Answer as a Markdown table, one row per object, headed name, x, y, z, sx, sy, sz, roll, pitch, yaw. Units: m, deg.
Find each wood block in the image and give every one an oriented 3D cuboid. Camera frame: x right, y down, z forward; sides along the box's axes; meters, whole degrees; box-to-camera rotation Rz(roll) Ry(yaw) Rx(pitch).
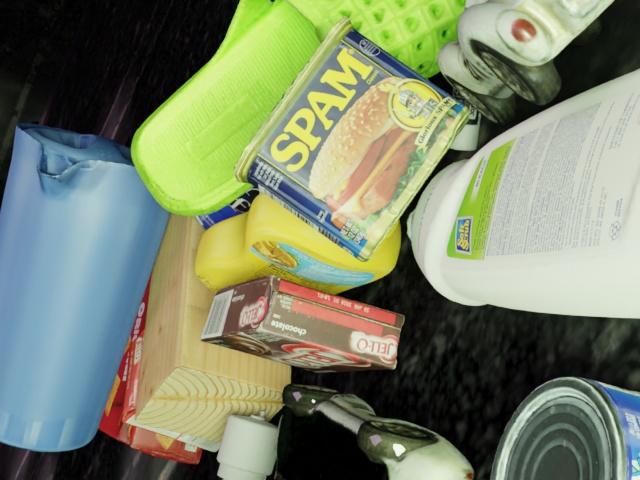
| name | x | y | z | sx | sy | sz | roll | pitch | yaw |
| --- | --- | --- | --- | --- | --- | --- | --- | --- | --- |
| wood block | -0.079 | 0.042 | 0.832 | 0.090 | 0.090 | 0.206 | -51 | 30 | 44 |

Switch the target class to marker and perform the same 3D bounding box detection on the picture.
| name | x | y | z | sx | sy | sz | roll | pitch | yaw |
| --- | --- | --- | --- | --- | --- | --- | --- | --- | --- |
| marker | 0.087 | -0.111 | 0.598 | 0.020 | 0.020 | 0.121 | -135 | 49 | -66 |

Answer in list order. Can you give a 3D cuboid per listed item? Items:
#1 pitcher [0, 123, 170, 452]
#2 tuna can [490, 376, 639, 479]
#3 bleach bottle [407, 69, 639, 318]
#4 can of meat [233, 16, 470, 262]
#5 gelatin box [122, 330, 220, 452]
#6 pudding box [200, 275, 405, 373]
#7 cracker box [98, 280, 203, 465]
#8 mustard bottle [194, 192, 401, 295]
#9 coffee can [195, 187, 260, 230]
| name | x | y | z | sx | sy | sz | roll | pitch | yaw |
| --- | --- | --- | --- | --- | --- | --- | --- | --- | --- |
| pitcher | -0.198 | 0.036 | 0.852 | 0.145 | 0.149 | 0.243 | 29 | 104 | 53 |
| tuna can | 0.103 | 0.098 | 0.419 | 0.086 | 0.033 | 0.086 | -51 | 30 | 44 |
| bleach bottle | 0.105 | -0.018 | 0.470 | 0.102 | 0.068 | 0.251 | -70 | 18 | -8 |
| can of meat | 0.018 | -0.050 | 0.561 | 0.102 | 0.084 | 0.057 | -54 | -3 | -6 |
| gelatin box | -0.111 | 0.120 | 0.849 | 0.030 | 0.089 | 0.073 | -41 | 36 | 38 |
| pudding box | -0.013 | 0.055 | 0.662 | 0.114 | 0.090 | 0.039 | -15 | 59 | 66 |
| cracker box | -0.153 | 0.106 | 0.989 | 0.214 | 0.072 | 0.164 | -5 | 69 | 66 |
| mustard bottle | -0.004 | 0.000 | 0.672 | 0.192 | 0.096 | 0.058 | -29 | 44 | 60 |
| coffee can | -0.026 | -0.060 | 0.764 | 0.141 | 0.102 | 0.103 | -36 | 41 | 57 |
